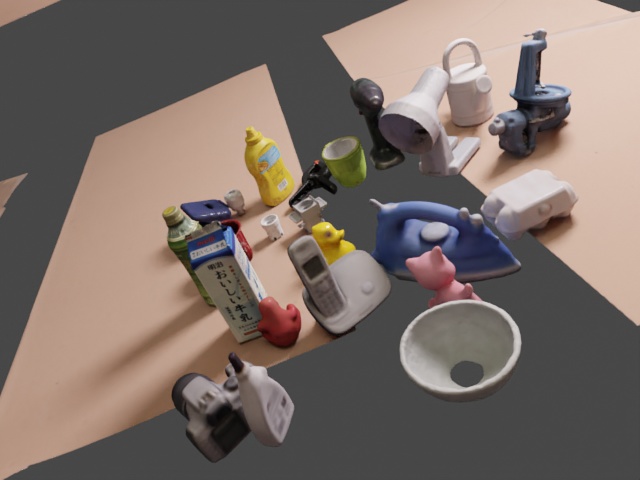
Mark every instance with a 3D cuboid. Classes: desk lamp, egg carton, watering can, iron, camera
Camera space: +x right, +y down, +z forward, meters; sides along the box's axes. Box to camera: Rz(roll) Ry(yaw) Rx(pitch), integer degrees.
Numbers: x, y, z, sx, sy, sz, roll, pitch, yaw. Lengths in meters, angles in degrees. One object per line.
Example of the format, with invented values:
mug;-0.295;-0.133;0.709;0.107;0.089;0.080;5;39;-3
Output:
desk lamp;0.229;-0.236;1.197;0.117;0.214;0.203;12;48;40
egg carton;0.370;-0.063;1.015;0.150;0.069;0.107;-26;35;-4
watering can;0.343;-0.370;1.327;0.101;0.194;0.172;-38;37;-20
iron;0.204;-0.011;0.979;0.257;0.142;0.119;3;43;33
camera;-0.165;0.242;0.891;0.136;0.101;0.143;20;53;45

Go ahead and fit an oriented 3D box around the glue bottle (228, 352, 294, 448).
glue bottle;-0.090;0.218;0.817;0.037;0.173;0.078;-4;39;26

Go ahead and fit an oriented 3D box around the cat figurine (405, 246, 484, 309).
cat figurine;0.197;0.066;0.901;0.067;0.118;0.127;-35;36;-15

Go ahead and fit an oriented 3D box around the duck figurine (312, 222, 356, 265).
duck figurine;0.010;0.004;1.119;0.104;0.086;0.077;-3;40;27

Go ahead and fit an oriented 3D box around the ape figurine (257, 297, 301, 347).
ape figurine;-0.076;0.134;0.991;0.078;0.092;0.076;-21;35;4

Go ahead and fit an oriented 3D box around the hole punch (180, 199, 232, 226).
hole punch;-0.265;-0.062;1.360;0.101;0.091;0.108;-35;36;-16

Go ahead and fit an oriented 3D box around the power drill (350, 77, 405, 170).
power drill;0.128;-0.271;1.308;0.075;0.209;0.229;-21;35;3

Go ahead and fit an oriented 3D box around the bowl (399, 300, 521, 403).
bowl;0.200;0.167;0.803;0.167;0.075;0.167;-15;36;12

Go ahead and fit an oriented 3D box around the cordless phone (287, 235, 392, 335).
cordless phone;0.029;0.053;0.956;0.148;0.185;0.093;-38;37;-20

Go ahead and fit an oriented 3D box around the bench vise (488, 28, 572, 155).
bench vise;0.427;-0.294;1.155;0.121;0.220;0.208;12;48;40
